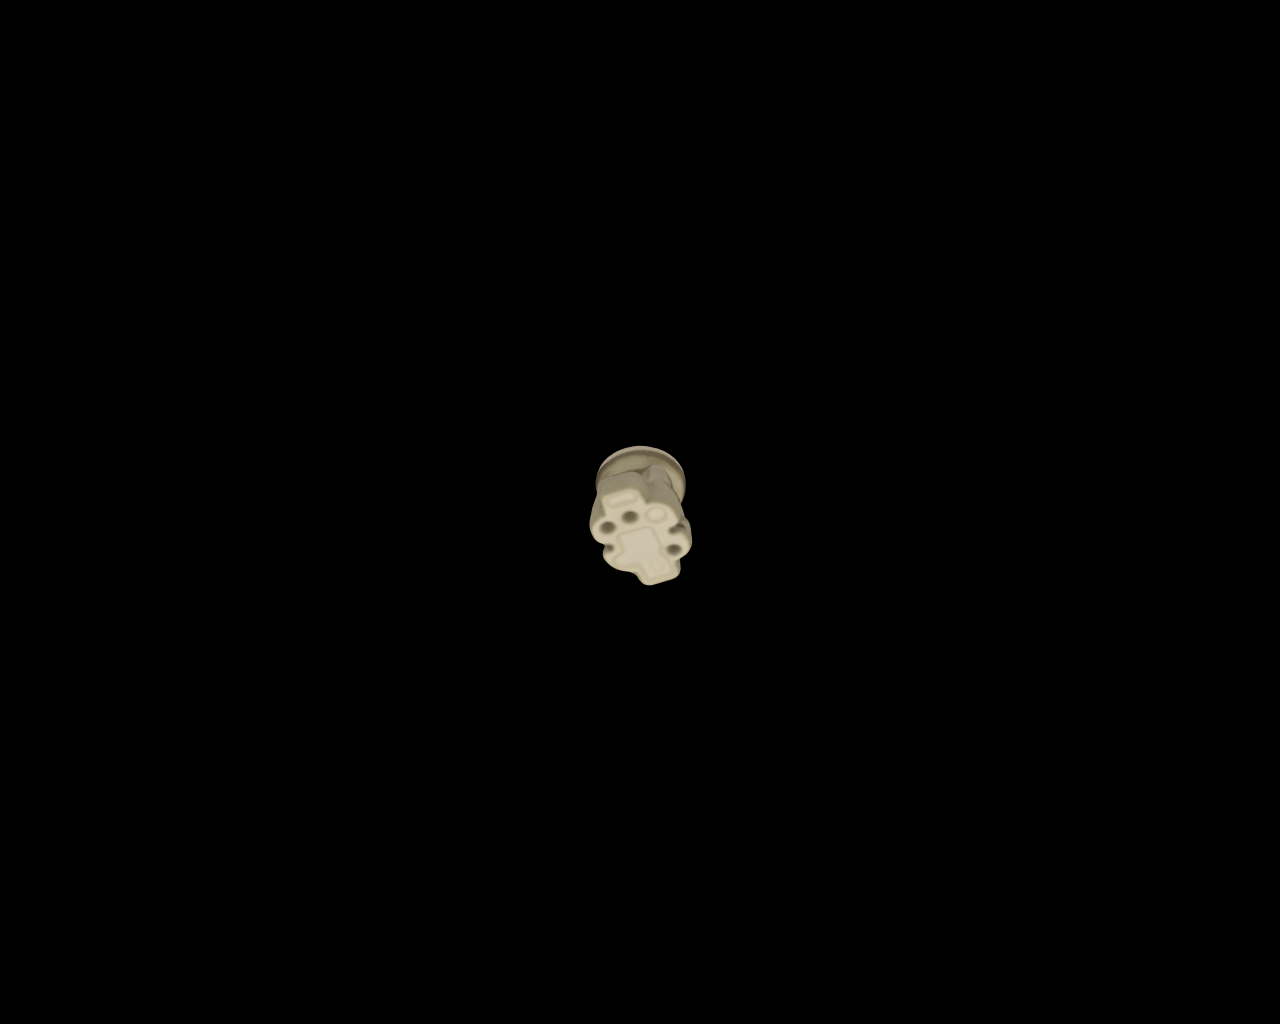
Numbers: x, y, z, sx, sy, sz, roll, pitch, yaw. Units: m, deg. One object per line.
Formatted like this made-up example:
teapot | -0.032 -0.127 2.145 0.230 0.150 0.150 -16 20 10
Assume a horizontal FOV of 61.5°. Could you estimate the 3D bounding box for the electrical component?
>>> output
electrical component | 0.001 -0.003 0.650 0.058 0.078 0.057 -16 39 13
